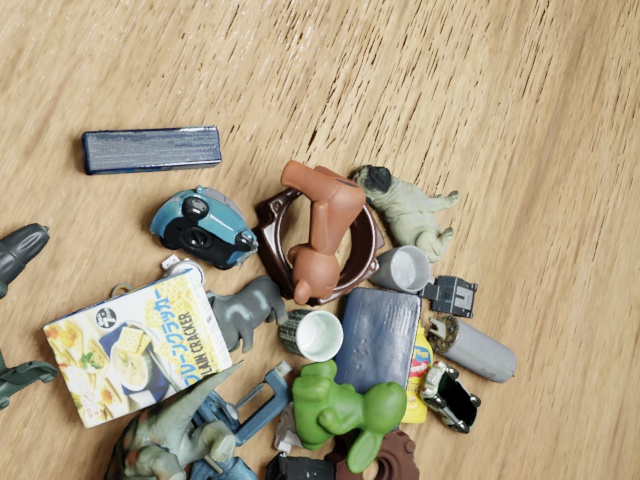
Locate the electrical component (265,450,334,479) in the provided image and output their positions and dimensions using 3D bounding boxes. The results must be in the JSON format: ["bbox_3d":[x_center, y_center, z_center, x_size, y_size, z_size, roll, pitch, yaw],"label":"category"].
[{"bbox_3d":[-0.016,0.405,0.846,0.134,0.115,0.058,24,120,-28],"label":"electrical component"}]

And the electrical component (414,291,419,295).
[{"bbox_3d":[0.178,0.083,1.029,0.063,0.021,0.094,10,83,-22],"label":"electrical component"}]

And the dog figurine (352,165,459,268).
[{"bbox_3d":[0.139,-0.040,0.991,0.191,0.121,0.172,11,77,-9],"label":"dog figurine"}]

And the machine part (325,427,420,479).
[{"bbox_3d":[0.094,0.409,0.951,0.179,0.056,0.179,1,87,-22],"label":"machine part"}]

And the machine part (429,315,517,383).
[{"bbox_3d":[0.295,0.211,1.033,0.243,0.079,0.079,31,75,-25],"label":"machine part"}]

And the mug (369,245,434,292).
[{"bbox_3d":[0.145,0.057,0.970,0.109,0.107,0.080,16,77,-25],"label":"mug"}]

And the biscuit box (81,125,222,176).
[{"bbox_3d":[-0.260,-0.139,0.836,0.203,0.059,0.062,-7,90,-24],"label":"biscuit box"}]

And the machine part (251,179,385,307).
[{"bbox_3d":[-0.002,-0.003,0.924,0.201,0.087,0.201,-29,98,-21],"label":"machine part"}]

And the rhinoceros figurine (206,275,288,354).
[{"bbox_3d":[-0.144,0.125,0.859,0.190,0.073,0.112,-29,99,-22],"label":"rhinoceros figurine"}]

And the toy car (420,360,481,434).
[{"bbox_3d":[0.241,0.293,0.993,0.201,0.056,0.073,49,62,-36],"label":"toy car"}]

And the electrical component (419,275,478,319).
[{"bbox_3d":[0.247,0.104,1.030,0.119,0.048,0.075,23,76,-38],"label":"electrical component"}]

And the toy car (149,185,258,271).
[{"bbox_3d":[-0.173,-0.030,0.843,0.161,0.109,0.103,27,44,-21],"label":"toy car"}]

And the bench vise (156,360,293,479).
[{"bbox_3d":[-0.126,0.287,0.820,0.240,0.129,0.223,-41,84,-3],"label":"bench vise"}]

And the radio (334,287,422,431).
[{"bbox_3d":[0.094,0.199,0.931,0.131,0.073,0.229,11,79,10],"label":"radio"}]

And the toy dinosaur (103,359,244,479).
[{"bbox_3d":[-0.238,0.313,0.725,0.131,0.192,0.404,37,78,-54],"label":"toy dinosaur"}]

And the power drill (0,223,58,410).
[{"bbox_3d":[-0.427,0.105,0.703,0.232,0.086,0.207,-33,76,-16],"label":"power drill"}]

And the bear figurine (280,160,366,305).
[{"bbox_3d":[-0.009,-0.008,0.828,0.120,0.132,0.195,-6,122,-56],"label":"bear figurine"}]

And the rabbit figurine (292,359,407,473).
[{"bbox_3d":[0.050,0.269,0.824,0.170,0.121,0.159,-4,86,8],"label":"rabbit figurine"}]
